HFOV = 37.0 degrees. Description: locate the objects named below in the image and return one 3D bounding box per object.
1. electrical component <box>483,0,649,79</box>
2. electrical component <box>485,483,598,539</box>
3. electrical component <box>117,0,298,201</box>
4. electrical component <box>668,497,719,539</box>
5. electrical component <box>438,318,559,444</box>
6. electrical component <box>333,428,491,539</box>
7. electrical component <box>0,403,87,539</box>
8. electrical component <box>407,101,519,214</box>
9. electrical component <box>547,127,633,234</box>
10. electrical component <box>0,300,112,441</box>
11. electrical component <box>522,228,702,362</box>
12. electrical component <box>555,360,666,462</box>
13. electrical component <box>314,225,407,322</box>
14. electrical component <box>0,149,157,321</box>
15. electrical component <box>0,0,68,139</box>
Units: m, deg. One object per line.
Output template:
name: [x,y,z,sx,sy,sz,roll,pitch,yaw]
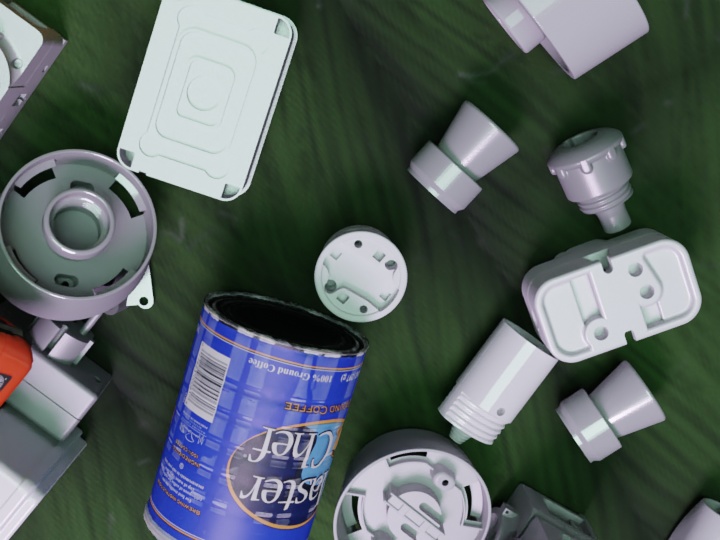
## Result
electrical component: [0.105,-0.157,0.607,0.060,0.108,0.108,-39,99,12]
electrical component: [0.079,0.238,0.678,0.060,0.105,0.186,30,98,-6]
electrical component: [-0.089,-0.105,0.635,0.078,0.057,0.113,18,99,-5]
electrical component: [0.242,0.201,0.707,0.079,0.043,0.077,26,99,-7]
electrical component: [0.084,0.076,0.680,0.043,0.043,0.081,35,98,-7]
electrical component: [0.033,0.151,0.682,0.099,0.064,0.099,0,101,-1]
electrical component: [-0.230,0.140,0.651,0.056,0.108,0.108,39,97,-5]
electrical component: [0.062,-0.068,0.652,0.045,0.045,0.055,42,97,-8]
electrical component: [0.146,-0.053,0.658,0.048,0.048,0.062,-27,107,4]
electrical component: [-0.190,0.047,0.666,0.083,0.047,0.075,39,97,-8]
electrical component: [0.152,0.013,0.661,0.095,0.059,0.053,-20,100,2]
electrical component: [0.159,0.090,0.684,0.055,0.045,0.045,-34,100,5]
electrical component: [0.000,0.000,0.661,0.055,0.047,0.055,0,101,-1]
electrical component: [-0.171,-0.021,0.639,0.099,0.064,0.099,5,76,-20]
electrical component: [-0.263,-0.143,0.621,0.150,0.061,0.089,36,98,-7]
